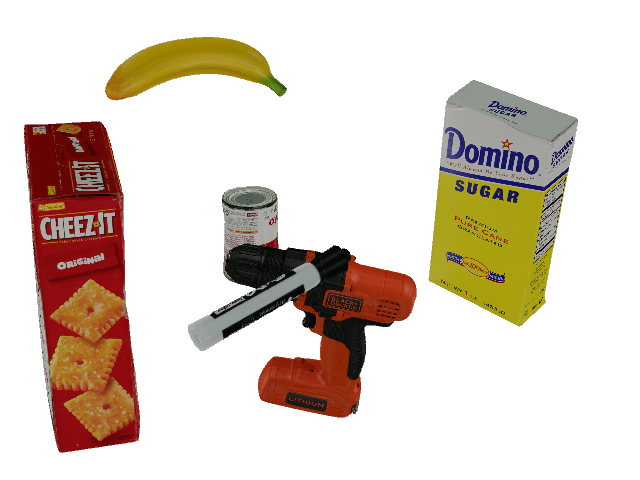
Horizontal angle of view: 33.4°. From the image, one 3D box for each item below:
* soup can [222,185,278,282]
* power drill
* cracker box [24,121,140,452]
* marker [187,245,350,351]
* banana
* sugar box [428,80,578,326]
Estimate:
[{"bbox_3d":[-0.085,-0.007,1.285,0.068,0.102,0.068,0,25,0],"label":"soup can"},{"bbox_3d":[-0.013,0.088,1.054,0.184,0.188,0.057,13,42,0],"label":"power drill"},{"bbox_3d":[-0.189,0.032,0.847,0.072,0.214,0.164,-5,27,-15],"label":"cracker box"},{"bbox_3d":[-0.030,0.035,0.695,0.121,0.020,0.020,-28,12,-23],"label":"marker"},{"bbox_3d":[-0.129,-0.176,1.079,0.197,0.070,0.037,-7,-39,-29],"label":"banana"},{"bbox_3d":[0.137,-0.027,0.826,0.093,0.176,0.048,26,47,30],"label":"sugar box"}]
